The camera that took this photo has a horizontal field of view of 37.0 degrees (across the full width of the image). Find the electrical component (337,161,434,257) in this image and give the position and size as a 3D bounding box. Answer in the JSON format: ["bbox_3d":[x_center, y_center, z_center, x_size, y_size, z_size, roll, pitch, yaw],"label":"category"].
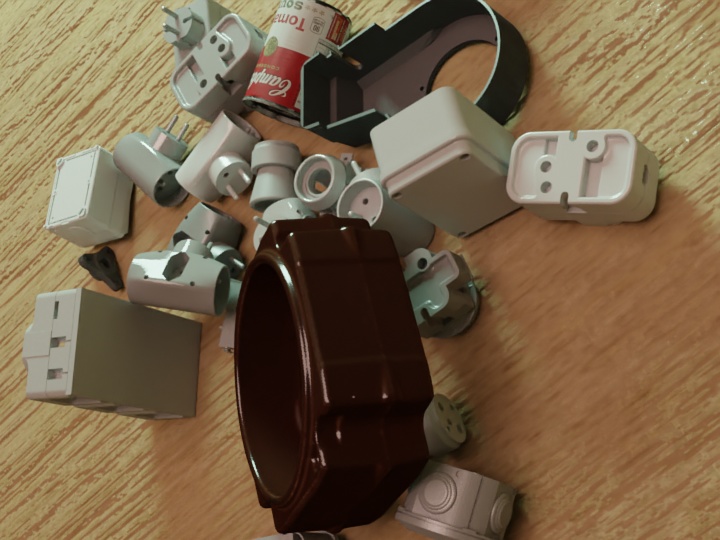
[{"bbox_3d":[0.014,-0.054,0.861,0.044,0.077,0.079,-38,58,21],"label":"electrical component"}]

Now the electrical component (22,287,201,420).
[{"bbox_3d":[-0.213,0.077,0.936,0.062,0.150,0.089,-8,73,32],"label":"electrical component"}]

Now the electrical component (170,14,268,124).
[{"bbox_3d":[-0.121,-0.183,1.003,0.095,0.059,0.053,-42,57,18],"label":"electrical component"}]

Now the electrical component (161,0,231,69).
[{"bbox_3d":[-0.163,-0.228,1.035,0.047,0.077,0.065,-20,66,29],"label":"electrical component"}]

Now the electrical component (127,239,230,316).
[{"bbox_3d":[-0.149,0.001,0.920,0.077,0.043,0.079,8,43,10],"label":"electrical component"}]

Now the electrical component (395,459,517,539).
[{"bbox_3d":[0.069,0.167,0.759,0.080,0.080,0.051,10,77,36],"label":"electrical component"}]

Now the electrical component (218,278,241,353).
[{"bbox_3d":[-0.090,0.044,0.929,0.081,0.042,0.063,5,81,36],"label":"electrical component"}]

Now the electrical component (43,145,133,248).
[{"bbox_3d":[-0.266,-0.077,1.078,0.062,0.061,0.096,-13,61,33],"label":"electrical component"}]

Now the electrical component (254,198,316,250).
[{"bbox_3d":[-0.062,-0.023,0.903,0.044,0.079,0.077,-30,60,21],"label":"electrical component"}]

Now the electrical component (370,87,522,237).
[{"bbox_3d":[0.070,-0.077,0.806,0.078,0.113,0.057,-28,59,26],"label":"electrical component"}]

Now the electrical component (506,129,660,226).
[{"bbox_3d":[0.162,-0.065,0.772,0.095,0.059,0.053,3,79,36],"label":"electrical component"}]

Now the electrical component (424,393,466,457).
[{"bbox_3d":[0.046,0.123,0.809,0.055,0.045,0.045,-32,61,23],"label":"electrical component"}]

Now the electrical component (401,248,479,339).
[{"bbox_3d":[0.056,0.021,0.823,0.078,0.057,0.058,-36,59,21],"label":"electrical component"}]

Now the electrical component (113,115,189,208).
[{"bbox_3d":[-0.192,-0.112,1.042,0.077,0.044,0.079,39,100,36],"label":"electrical component"}]

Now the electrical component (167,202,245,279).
[{"bbox_3d":[-0.133,-0.011,0.972,0.079,0.043,0.077,33,97,37],"label":"electrical component"}]

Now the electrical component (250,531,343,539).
[{"bbox_3d":[-0.051,0.262,0.829,0.078,0.057,0.113,-19,67,30],"label":"electrical component"}]

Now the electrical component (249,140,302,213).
[{"bbox_3d":[-0.074,-0.082,0.951,0.045,0.045,0.055,-10,71,33],"label":"electrical component"}]

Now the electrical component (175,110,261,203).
[{"bbox_3d":[-0.123,-0.094,0.985,0.077,0.043,0.079,-51,49,15],"label":"electrical component"}]

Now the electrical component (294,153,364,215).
[{"bbox_3d":[-0.023,-0.069,0.904,0.048,0.055,0.066,7,81,36],"label":"electrical component"}]
